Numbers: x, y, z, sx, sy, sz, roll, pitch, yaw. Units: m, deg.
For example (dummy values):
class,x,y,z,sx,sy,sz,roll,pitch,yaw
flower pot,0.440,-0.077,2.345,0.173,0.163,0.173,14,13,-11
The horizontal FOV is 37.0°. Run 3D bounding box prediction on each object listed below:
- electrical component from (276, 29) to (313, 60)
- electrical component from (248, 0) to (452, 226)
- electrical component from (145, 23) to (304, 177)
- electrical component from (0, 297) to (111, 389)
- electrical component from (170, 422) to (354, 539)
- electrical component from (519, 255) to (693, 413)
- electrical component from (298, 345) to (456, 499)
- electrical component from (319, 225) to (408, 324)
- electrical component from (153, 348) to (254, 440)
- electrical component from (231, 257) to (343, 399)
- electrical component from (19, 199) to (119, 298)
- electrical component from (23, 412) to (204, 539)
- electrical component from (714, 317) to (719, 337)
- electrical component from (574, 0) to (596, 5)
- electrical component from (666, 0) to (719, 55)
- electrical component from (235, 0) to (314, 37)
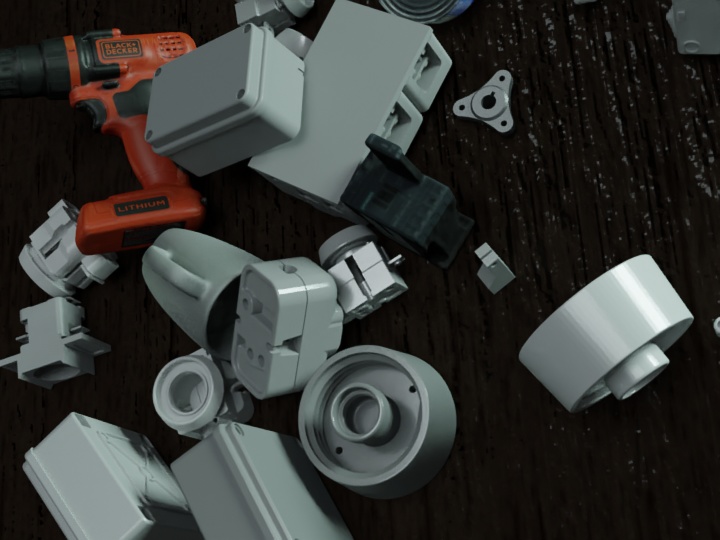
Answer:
class,x,y,z,sx,sy,sz,roll,pitch,yaw
electrical component,-0.077,-0.161,0.886,0.079,0.043,0.077,32,88,27
electrical component,-0.005,-0.120,0.832,0.089,0.062,0.150,25,85,29
electrical component,-0.104,-0.128,0.818,0.113,0.057,0.078,-17,58,33
electrical component,-0.254,0.059,0.893,0.081,0.042,0.063,-18,66,16
electrical component,-0.064,0.168,0.745,0.056,0.109,0.108,-37,64,11
electrical component,0.163,0.048,0.691,0.108,0.108,0.060,-39,70,7
electrical component,0.008,0.105,0.761,0.108,0.060,0.108,-7,72,21
electrical component,0.000,0.000,0.805,0.066,0.048,0.055,-33,73,10
electrical component,-0.121,0.096,0.818,0.058,0.057,0.078,-27,66,13
electrical component,-0.053,0.041,0.787,0.054,0.059,0.095,36,125,45
electrical component,-0.247,-0.012,0.904,0.057,0.058,0.078,-42,64,3
electrical component,-0.176,0.168,0.791,0.056,0.109,0.108,-44,63,2
electrical component,0.257,0.040,0.681,0.066,0.055,0.048,17,81,26
electrical component,0.188,-0.232,0.798,0.055,0.048,0.066,-3,73,29
electrical component,0.258,-0.189,0.727,0.100,0.099,0.048,5,63,24
electrical component,-0.072,-0.228,0.904,0.055,0.048,0.066,-20,68,24
